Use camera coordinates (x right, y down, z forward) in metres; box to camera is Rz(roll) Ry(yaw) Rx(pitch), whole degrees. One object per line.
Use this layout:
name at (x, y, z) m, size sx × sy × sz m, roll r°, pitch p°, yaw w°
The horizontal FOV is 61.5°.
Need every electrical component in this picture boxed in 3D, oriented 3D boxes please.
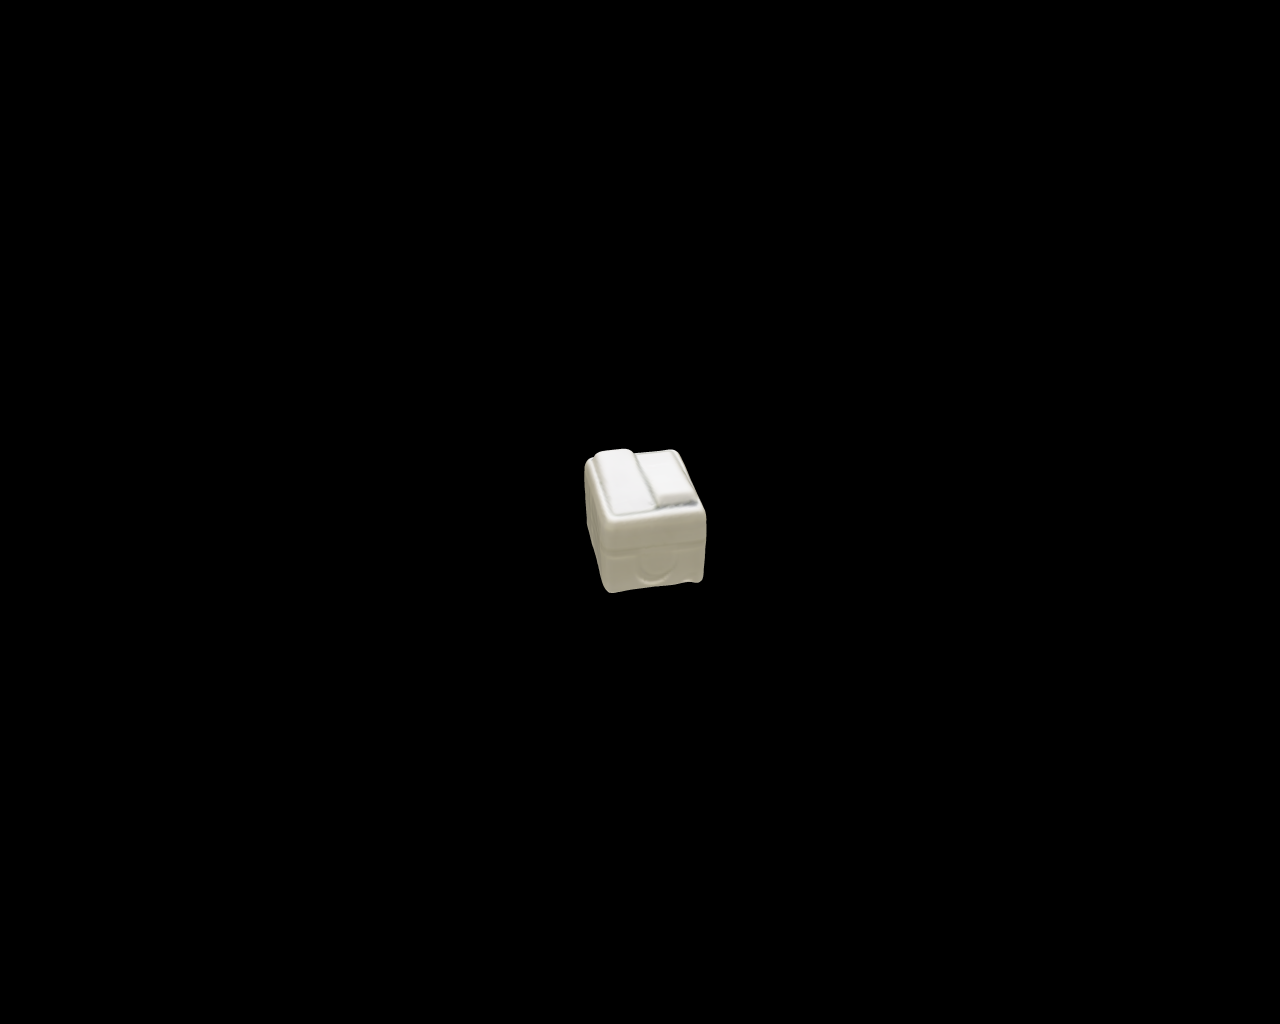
electrical component at (0.001, -0.003, 0.650) m, size 0.062 × 0.061 × 0.096 m, roll -6°, pitch 33°, yaw -9°
